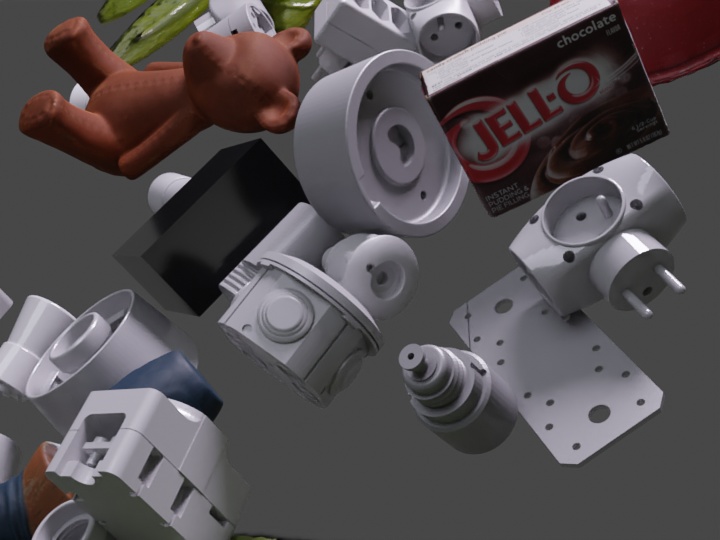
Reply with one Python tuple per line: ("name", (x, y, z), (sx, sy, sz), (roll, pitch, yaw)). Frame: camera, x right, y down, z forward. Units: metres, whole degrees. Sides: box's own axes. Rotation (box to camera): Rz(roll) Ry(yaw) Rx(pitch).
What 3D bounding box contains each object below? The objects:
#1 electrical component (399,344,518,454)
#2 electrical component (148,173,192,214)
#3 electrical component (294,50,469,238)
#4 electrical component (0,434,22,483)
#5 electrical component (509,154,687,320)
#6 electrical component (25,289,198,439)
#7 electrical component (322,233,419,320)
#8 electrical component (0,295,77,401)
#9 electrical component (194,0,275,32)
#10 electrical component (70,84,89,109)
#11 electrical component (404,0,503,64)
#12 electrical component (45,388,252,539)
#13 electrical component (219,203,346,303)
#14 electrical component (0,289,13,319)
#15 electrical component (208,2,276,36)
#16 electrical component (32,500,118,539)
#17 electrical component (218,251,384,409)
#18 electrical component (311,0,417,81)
("electrical component", (0.042, 0.055, 0.490), (0.040, 0.078, 0.040), (-17, 54, 25))
("electrical component", (-0.125, -0.049, 0.771), (0.044, 0.044, 0.065), (-47, 32, -16))
("electrical component", (0.009, -0.070, 0.635), (0.060, 0.108, 0.108), (-4, 45, 44))
("electrical component", (-0.231, 0.133, 0.646), (0.040, 0.040, 0.078), (-20, 38, 20))
("electrical component", (0.124, -0.007, 0.520), (0.077, 0.044, 0.079), (-38, 45, 3))
("electrical component", (-0.156, 0.062, 0.668), (0.099, 0.064, 0.099), (-34, 24, 17))
("electrical component", (0.000, 0.000, 0.612), (0.048, 0.048, 0.062), (-45, 29, -14))
("electrical component", (-0.225, 0.056, 0.731), (0.044, 0.044, 0.065), (5, 56, 42))
("electrical component", (-0.121, -0.216, 0.957), (0.079, 0.043, 0.077), (-32, 36, 4))
("electrical component", (-0.218, -0.142, 0.942), (0.047, 0.055, 0.055), (-2, 47, 33))
("electrical component", (0.076, -0.189, 0.767), (0.079, 0.044, 0.077), (-23, 37, 17))
("electrical component", (-0.101, 0.101, 0.534), (0.050, 0.089, 0.055), (-7, 44, 33))
("electrical component", (-0.049, 0.003, 0.646), (0.081, 0.043, 0.043), (-47, 37, -17))
("electrical component", (-0.315, 0.025, 0.824), (0.089, 0.055, 0.050), (8, 53, 44))
("electrical component", (-0.098, -0.187, 0.898), (0.047, 0.055, 0.055), (-27, 36, 17))
("electrical component", (-0.139, 0.146, 0.551), (0.040, 0.046, 0.040), (-22, 37, 18))
("electrical component", (-0.031, 0.031, 0.570), (0.080, 0.080, 0.051), (21, 68, 49))
("electrical component", (-0.007, -0.164, 0.794), (0.076, 0.066, 0.047), (-50, 26, 32))
